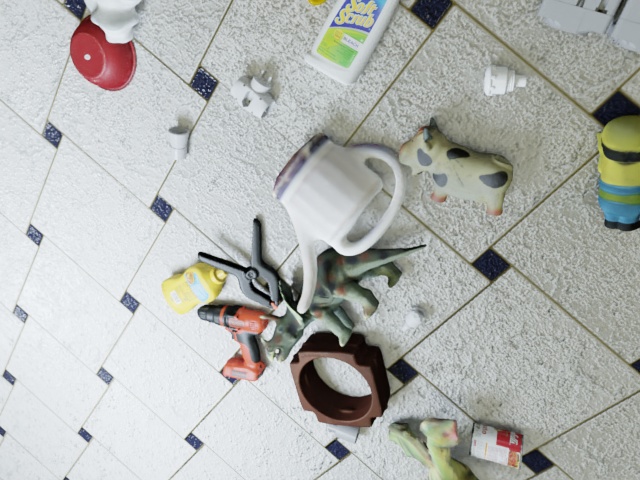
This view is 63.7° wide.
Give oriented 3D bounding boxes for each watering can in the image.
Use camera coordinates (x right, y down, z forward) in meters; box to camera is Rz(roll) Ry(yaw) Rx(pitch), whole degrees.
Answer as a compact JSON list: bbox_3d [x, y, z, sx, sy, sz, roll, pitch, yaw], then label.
[{"bbox_3d":[0.003,-0.048,0.963,0.225,0.346,0.104,40,8,6],"label":"watering can"}]

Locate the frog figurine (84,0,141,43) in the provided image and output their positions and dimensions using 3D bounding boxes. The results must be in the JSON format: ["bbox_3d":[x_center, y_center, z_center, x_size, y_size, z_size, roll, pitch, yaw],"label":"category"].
[{"bbox_3d":[-0.392,-0.469,0.994,0.137,0.126,0.156,-8,-40,15],"label":"frog figurine"}]

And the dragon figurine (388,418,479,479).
[{"bbox_3d":[0.247,0.503,1.146,0.123,0.246,0.400,-28,-29,-28],"label":"dragon figurine"}]
